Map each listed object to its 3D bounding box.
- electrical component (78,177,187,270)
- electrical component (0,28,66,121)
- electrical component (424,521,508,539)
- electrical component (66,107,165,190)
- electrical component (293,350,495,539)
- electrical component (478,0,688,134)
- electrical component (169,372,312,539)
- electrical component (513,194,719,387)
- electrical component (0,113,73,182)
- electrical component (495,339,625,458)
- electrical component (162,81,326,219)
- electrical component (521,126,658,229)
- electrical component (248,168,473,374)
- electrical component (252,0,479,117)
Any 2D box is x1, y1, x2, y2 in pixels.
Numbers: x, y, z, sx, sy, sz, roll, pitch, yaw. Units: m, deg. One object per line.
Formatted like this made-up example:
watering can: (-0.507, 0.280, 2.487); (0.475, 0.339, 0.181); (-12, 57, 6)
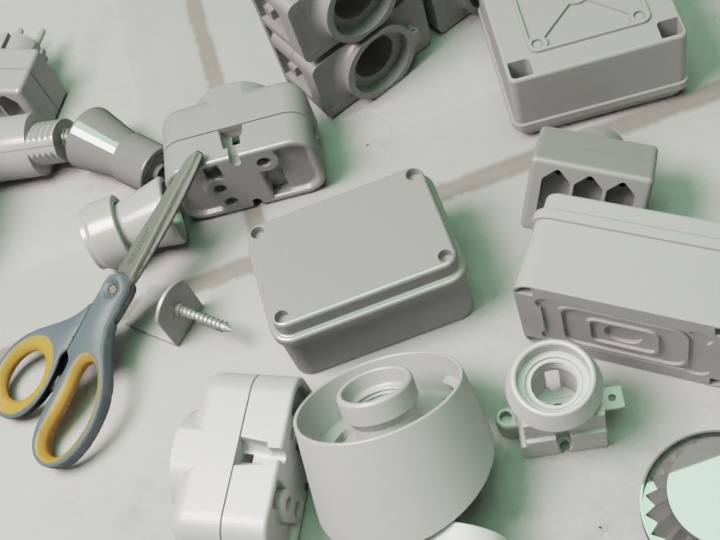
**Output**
electrical component: (-0.142, -0.028, 0.674); (0.055, 0.045, 0.045); (-20, 57, 3)
electrical component: (-0.248, -0.143, 0.769); (0.066, 0.047, 0.076); (4, 61, 17)
electrical component: (0.027, 0.162, 0.517); (0.079, 0.043, 0.077); (5, 61, 18)
electrical component: (-0.155, -0.076, 0.709); (0.065, 0.044, 0.044); (26, 69, 22)
electrical component: (0.016, 0.086, 0.545); (0.099, 0.064, 0.099); (-18, 18, 6)
electrical component: (0.135, -0.152, 0.668); (0.109, 0.056, 0.108); (-15, 57, 6)
electrical component: (-0.062, 0.104, 0.568); (0.059, 0.053, 0.095); (2, 60, 16)
electrical component: (0.143, 0.010, 0.557); (0.113, 0.078, 0.057); (12, 67, 21)
electrical component: (-0.226, -0.084, 0.730); (0.081, 0.043, 0.043); (-7, 58, 11)
electrical component: (0.100, 0.066, 0.548); (0.066, 0.055, 0.048); (-10, 58, 9)
electrical component: (-0.074, -0.079, 0.681); (0.095, 0.053, 0.059); (-14, 58, 6)
electrical component: (0.133, -0.057, 0.616); (0.066, 0.047, 0.076); (12, 38, 11)
electrical component: (0.000, 0.000, 0.612); (0.113, 0.057, 0.078); (-20, 57, 2)
electrical component: (0.027, -0.194, 0.693); (0.186, 0.105, 0.060); (-39, 58, -9)
